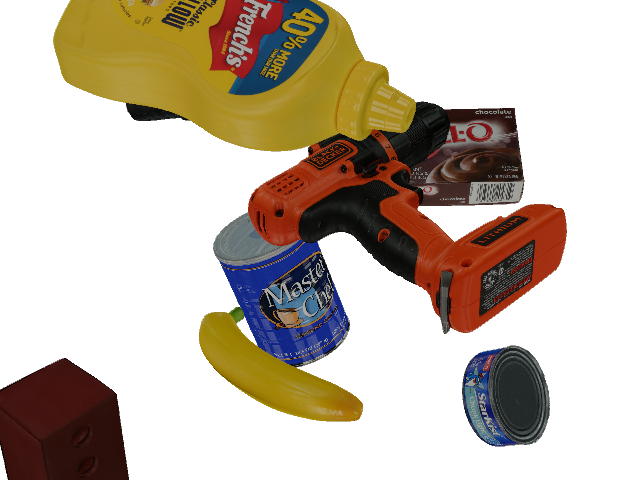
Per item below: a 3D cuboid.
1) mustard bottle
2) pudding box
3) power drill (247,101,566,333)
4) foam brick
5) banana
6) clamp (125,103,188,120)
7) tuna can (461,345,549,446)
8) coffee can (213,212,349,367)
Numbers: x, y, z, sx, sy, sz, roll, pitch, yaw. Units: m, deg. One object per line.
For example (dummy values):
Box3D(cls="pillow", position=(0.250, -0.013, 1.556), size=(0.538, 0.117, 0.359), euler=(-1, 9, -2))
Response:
Box3D(cls="mustard bottle", position=(-0.040, -0.097, 0.574), size=(0.192, 0.096, 0.058), euler=(22, -34, 16))
Box3D(cls="pudding box", position=(0.122, -0.076, 0.959), size=(0.113, 0.090, 0.039), euler=(0, -37, 1))
Box3D(cls="power drill", position=(0.072, -0.024, 0.732), size=(0.184, 0.057, 0.188), euler=(-33, 44, -29))
Box3D(cls="foam brick", position=(-0.146, 0.117, 0.605), size=(0.051, 0.078, 0.052), euler=(25, 40, 37))
Box3D(cls="banana", position=(-0.047, 0.098, 0.862), size=(0.069, 0.037, 0.198), euler=(-19, 32, -28))
Box3D(cls="clamp", position=(-0.094, -0.121, 0.877), size=(0.120, 0.039, 0.172), euler=(-17, 22, -39))
Box3D(cls="tuna can", position=(0.162, 0.136, 0.932), size=(0.085, 0.086, 0.034), euler=(0, -12, -45))
Box3D(cls="coffee can", position=(-0.039, 0.047, 1.113), size=(0.103, 0.140, 0.103), euler=(-17, 29, 9))
